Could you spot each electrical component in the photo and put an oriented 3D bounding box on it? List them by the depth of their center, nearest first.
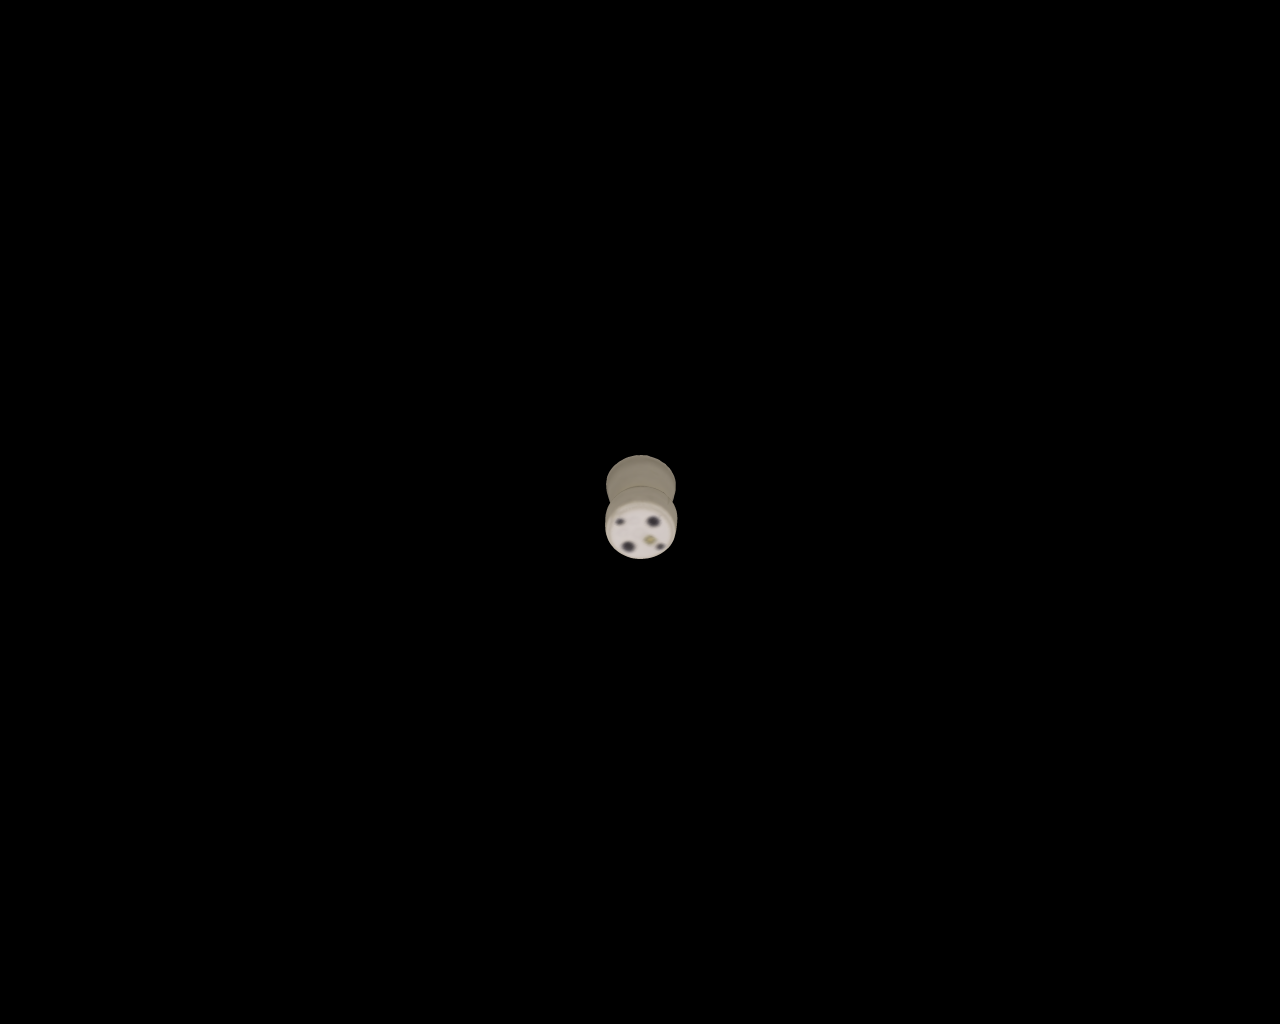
[{"bbox_3d":[0.001,-0.003,0.650,0.045,0.044,0.055,0,34,0],"label":"electrical component"}]
